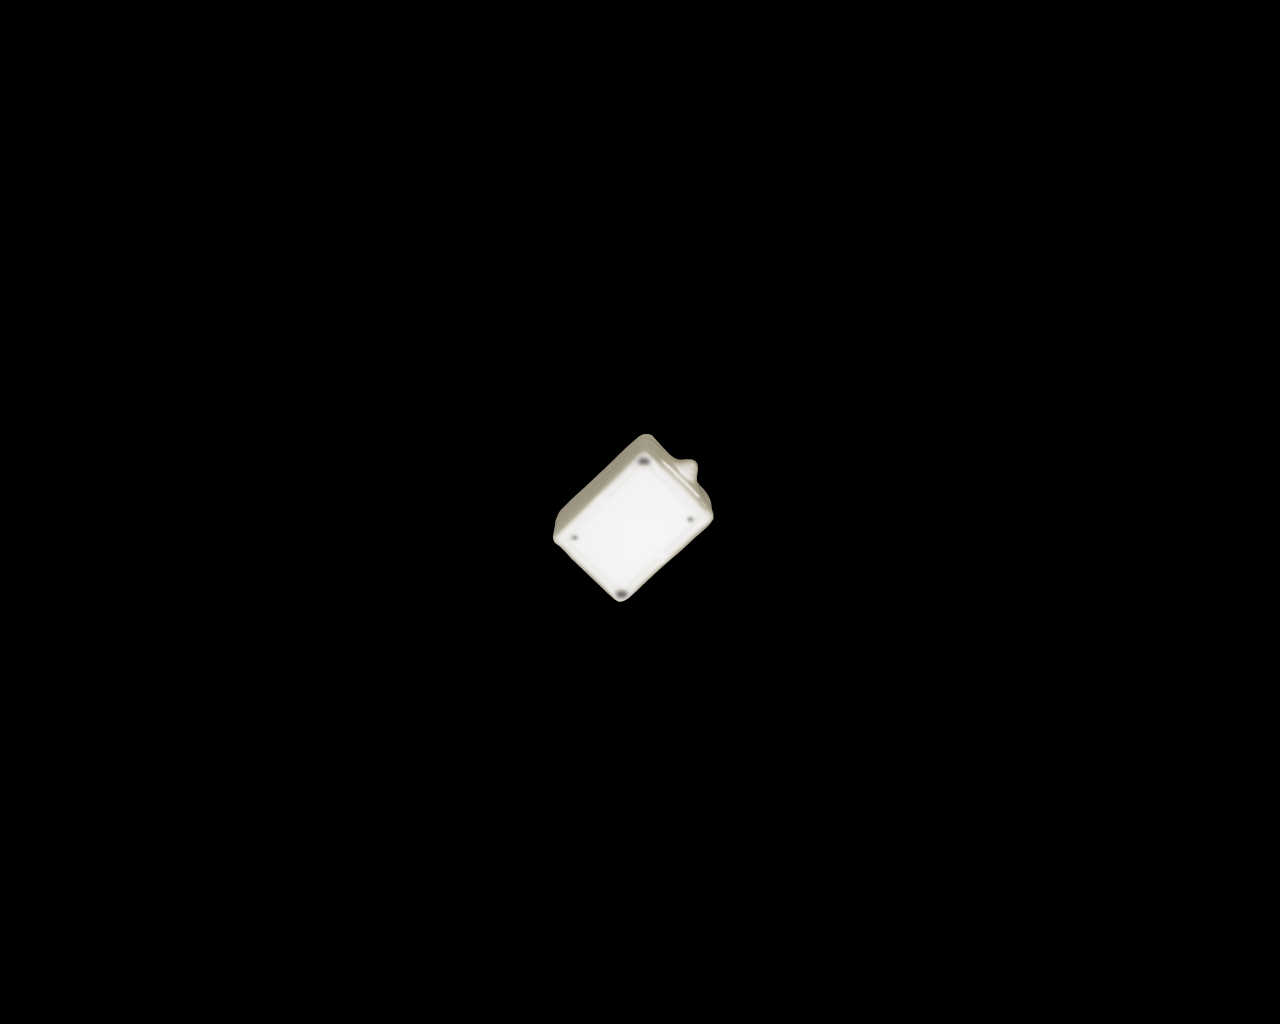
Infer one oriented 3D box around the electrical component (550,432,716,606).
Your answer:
[{"bbox_3d":[0.001,-0.003,0.650,0.096,0.061,0.061,-43,12,11],"label":"electrical component"}]
